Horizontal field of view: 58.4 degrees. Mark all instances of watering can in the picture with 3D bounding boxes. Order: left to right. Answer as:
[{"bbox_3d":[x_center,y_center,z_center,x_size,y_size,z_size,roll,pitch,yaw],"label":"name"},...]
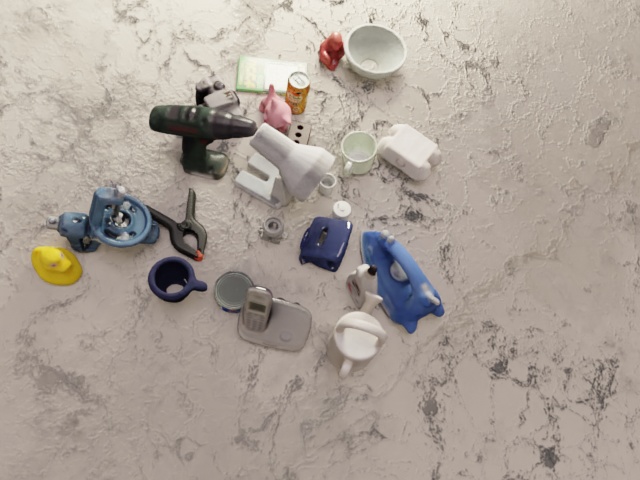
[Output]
[{"bbox_3d":[0.074,0.185,1.127,0.101,0.194,0.173,3,66,-7],"label":"watering can"}]

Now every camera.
[{"bbox_3d":[-0.264,-0.309,1.347,0.137,0.101,0.143,-27,73,-18],"label":"camera"}]

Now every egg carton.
[{"bbox_3d":[0.216,-0.212,1.392,0.150,0.069,0.107,36,66,8],"label":"egg carton"}]

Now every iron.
[{"bbox_3d":[0.169,0.061,1.225,0.119,0.141,0.258,-27,73,-18],"label":"iron"}]

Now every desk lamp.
[{"bbox_3d":[-0.081,-0.153,1.243,0.203,0.213,0.118,29,66,5],"label":"desk lamp"}]

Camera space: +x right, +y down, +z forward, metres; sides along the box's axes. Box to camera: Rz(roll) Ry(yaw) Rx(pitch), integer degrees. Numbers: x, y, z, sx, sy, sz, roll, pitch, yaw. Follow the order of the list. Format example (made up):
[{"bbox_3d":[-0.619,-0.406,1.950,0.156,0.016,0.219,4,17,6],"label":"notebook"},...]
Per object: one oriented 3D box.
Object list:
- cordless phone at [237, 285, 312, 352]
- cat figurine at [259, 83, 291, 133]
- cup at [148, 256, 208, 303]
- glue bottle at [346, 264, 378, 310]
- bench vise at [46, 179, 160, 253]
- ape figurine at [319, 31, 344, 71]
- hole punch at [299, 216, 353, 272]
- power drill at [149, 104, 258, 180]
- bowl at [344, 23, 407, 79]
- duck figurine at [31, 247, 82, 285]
[{"bbox_3d":[-0.086,0.148,1.125,0.147,0.185,0.094,12,65,-3],"label":"cordless phone"},{"bbox_3d":[-0.105,-0.311,1.362,0.067,0.117,0.127,-8,68,-11],"label":"cat figurine"},{"bbox_3d":[-0.285,0.094,1.169,0.118,0.095,0.092,13,65,-2],"label":"cup"},{"bbox_3d":[0.094,0.085,1.186,0.037,0.173,0.078,-23,71,-17],"label":"glue bottle"},{"bbox_3d":[-0.435,-0.036,1.136,0.208,0.219,0.121,-19,70,-16],"label":"bench vise"},{"bbox_3d":[0.035,-0.498,1.479,0.078,0.092,0.076,-22,71,-16],"label":"ape figurine"},{"bbox_3d":[0.012,0.004,1.255,0.101,0.091,0.109,20,65,1],"label":"hole punch"},{"bbox_3d":[-0.249,-0.218,1.250,0.229,0.208,0.075,12,65,-3],"label":"power drill"},{"bbox_3d":[0.139,-0.478,1.495,0.167,0.074,0.167,3,66,-7],"label":"bowl"},{"bbox_3d":[-0.541,0.041,1.160,0.104,0.086,0.077,29,66,5],"label":"duck figurine"}]
